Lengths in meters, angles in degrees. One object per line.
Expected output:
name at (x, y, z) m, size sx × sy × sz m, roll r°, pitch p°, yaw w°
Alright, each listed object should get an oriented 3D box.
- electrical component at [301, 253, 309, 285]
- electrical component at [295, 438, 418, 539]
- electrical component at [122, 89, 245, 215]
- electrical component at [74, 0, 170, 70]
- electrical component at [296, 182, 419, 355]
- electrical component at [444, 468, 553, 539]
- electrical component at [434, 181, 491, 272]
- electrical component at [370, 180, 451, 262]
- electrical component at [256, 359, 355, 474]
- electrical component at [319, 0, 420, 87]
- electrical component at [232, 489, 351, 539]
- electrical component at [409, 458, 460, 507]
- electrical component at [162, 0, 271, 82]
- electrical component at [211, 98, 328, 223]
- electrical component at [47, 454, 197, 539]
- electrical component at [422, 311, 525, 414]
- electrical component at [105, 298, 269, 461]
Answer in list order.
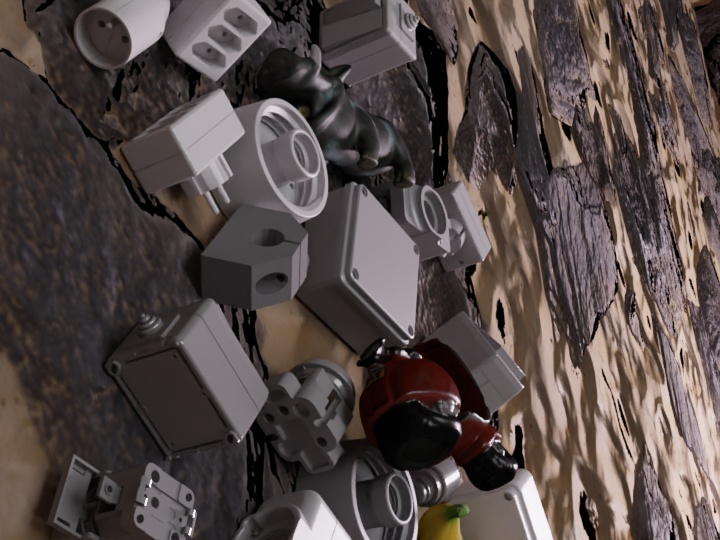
electrical component at (-0.057, -0.010, 0.856) m, size 0.035 × 0.035 × 0.061 m, roll 57°, pitch 29°, yaw -28°
electrical component at (0.005, 0.181, 0.831) m, size 0.108 × 0.060 × 0.108 m, roll 38°, pitch 43°, yaw -47°
electrical component at (-0.116, -0.076, 0.772) m, size 0.075 × 0.047 × 0.083 m, roll 63°, pitch 29°, yaw -18°
electrical component at (-0.161, -0.174, 0.753) m, size 0.043 × 0.043 × 0.081 m, roll 62°, pitch 29°, yaw -20°
electrical component at (0.000, 0.000, 0.930) m, size 0.108 × 0.056 × 0.108 m, roll 46°, pitch 38°, yaw -40°
electrical component at (0.133, 0.252, 1.005) m, size 0.057 × 0.078 × 0.113 m, roll -22°, pitch 94°, yaw -65°
electrical component at (0.093, -0.038, 1.131) m, size 0.083 × 0.047 × 0.075 m, roll 64°, pitch 30°, yaw -16°
electrical component at (0.049, -0.048, 1.046) m, size 0.089 × 0.056 × 0.050 m, roll 33°, pitch 47°, yaw -50°
electrical component at (-0.037, 0.103, 0.803) m, size 0.078 × 0.058 × 0.057 m, roll 59°, pitch 32°, yaw -16°
electrical component at (0.011, -0.231, 1.038) m, size 0.061 × 0.096 × 0.061 m, roll 37°, pitch 44°, yaw -48°
electrical component at (-0.050, 0.198, 0.728) m, size 0.059 × 0.054 × 0.095 m, roll 58°, pitch 31°, yaw -25°
electrical component at (0.058, 0.188, 0.943) m, size 0.078 × 0.040 × 0.040 m, roll -11°, pitch 84°, yaw -62°
electrical component at (-0.119, -0.198, 0.827) m, size 0.047 × 0.066 × 0.076 m, roll 30°, pitch 21°, yaw -52°
electrical component at (-0.067, -0.084, 0.851) m, size 0.108 × 0.060 × 0.108 m, roll 38°, pitch 43°, yaw -47°
electrical component at (-0.131, 0.139, 0.605) m, size 0.081 × 0.064 × 0.042 m, roll 47°, pitch 38°, yaw -39°
electrical component at (0.109, 0.086, 1.046) m, size 0.061 × 0.061 × 0.096 m, roll 49°, pitch 4°, yaw -36°
electrical component at (-0.111, 0.062, 0.687) m, size 0.096 × 0.062 × 0.061 m, roll 62°, pitch 29°, yaw -20°
